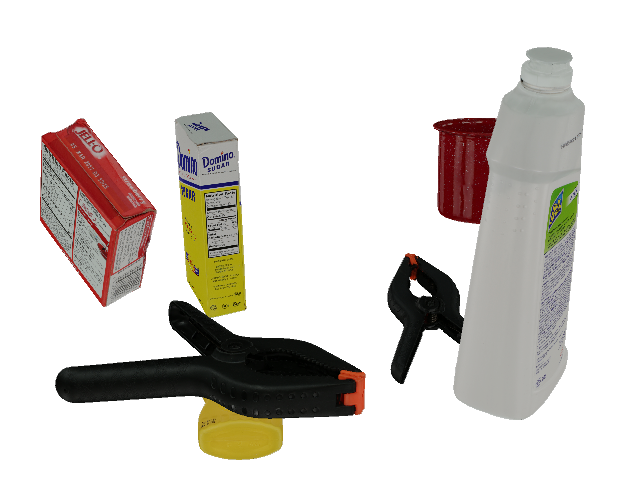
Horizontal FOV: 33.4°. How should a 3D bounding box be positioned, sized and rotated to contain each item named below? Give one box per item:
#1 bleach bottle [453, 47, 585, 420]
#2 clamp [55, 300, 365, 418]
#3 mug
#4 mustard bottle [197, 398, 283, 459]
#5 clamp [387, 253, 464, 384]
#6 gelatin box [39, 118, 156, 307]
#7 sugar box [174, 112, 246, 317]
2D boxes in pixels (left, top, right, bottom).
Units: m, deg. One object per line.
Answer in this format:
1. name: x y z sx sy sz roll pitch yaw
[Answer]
1. bleach bottle: 0.140 -0.007 0.714 0.068 0.251 0.102 16 33 24
2. clamp: -0.064 0.089 0.786 0.210 0.036 0.164 6 20 16
3. mug: 0.157 -0.061 0.945 0.117 0.081 0.093 4 15 13
4. mustard bottle: -0.095 0.181 1.276 0.096 0.058 0.191 -3 28 -3
5. clamp: 0.128 0.082 1.147 0.120 0.171 0.039 3 -44 -8
6. gelatin box: -0.130 -0.015 0.615 0.030 0.073 0.089 -30 -20 -30
7. sugar box: -0.106 -0.025 1.021 0.048 0.176 0.093 -12 25 -17
